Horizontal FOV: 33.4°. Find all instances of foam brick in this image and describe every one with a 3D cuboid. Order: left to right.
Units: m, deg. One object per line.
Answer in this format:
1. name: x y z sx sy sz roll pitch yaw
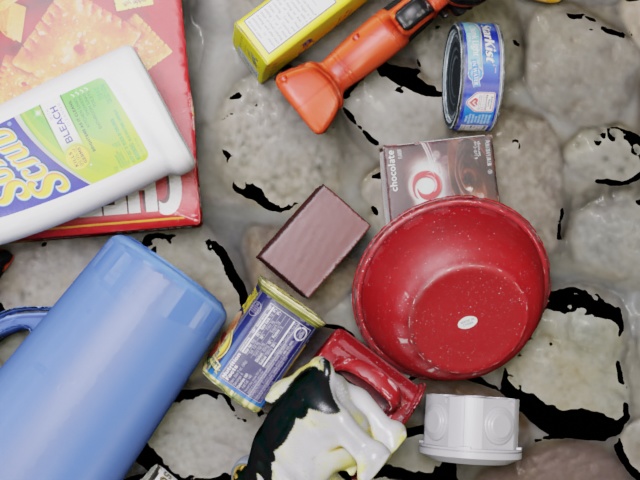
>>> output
1. foam brick: -0.006 0.001 0.842 0.051 0.053 0.078 42 85 -3

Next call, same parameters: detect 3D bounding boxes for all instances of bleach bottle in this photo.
1. bleach bottle: -0.220 -0.038 0.749 0.251 0.068 0.102 -28 94 -2

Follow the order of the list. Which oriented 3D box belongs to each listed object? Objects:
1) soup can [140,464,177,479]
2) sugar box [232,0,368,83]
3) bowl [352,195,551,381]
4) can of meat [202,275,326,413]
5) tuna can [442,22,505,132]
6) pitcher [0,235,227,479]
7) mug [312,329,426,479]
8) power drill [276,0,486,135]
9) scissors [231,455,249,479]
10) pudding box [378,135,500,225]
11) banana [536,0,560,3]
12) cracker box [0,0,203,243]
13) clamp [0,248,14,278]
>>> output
1. soup can: -0.108 0.230 0.820 0.102 0.068 0.068 42 85 -4
2. sugar box: 0.013 -0.195 0.828 0.176 0.093 0.048 -36 94 -5
3. bowl: 0.108 0.050 0.823 0.162 0.055 0.162 -2 113 -6
4. can of meat: -0.045 0.078 0.814 0.057 0.102 0.084 35 88 -5
5. tuna can: 0.120 -0.128 0.840 0.033 0.086 0.086 1 89 -4
6. pitcher: -0.188 0.114 0.792 0.149 0.145 0.243 39 81 -25
7. mug: 0.025 0.119 0.815 0.081 0.117 0.093 38 66 1
8. power drill: 0.054 -0.156 0.796 0.187 0.184 0.057 -37 96 4
9. scissors: 0.009 0.244 0.839 0.096 0.016 0.202 -38 92 29
10. pudding box: 0.097 -0.024 0.859 0.090 0.039 0.113 -7 90 -6
11. banana: 0.126 -0.269 0.868 0.069 0.037 0.198 -30 92 -5
12. cracker box: -0.180 -0.109 0.819 0.164 0.072 0.214 -5 90 -5
13. clamp: -0.267 0.051 0.767 0.039 0.120 0.171 32 44 -13
